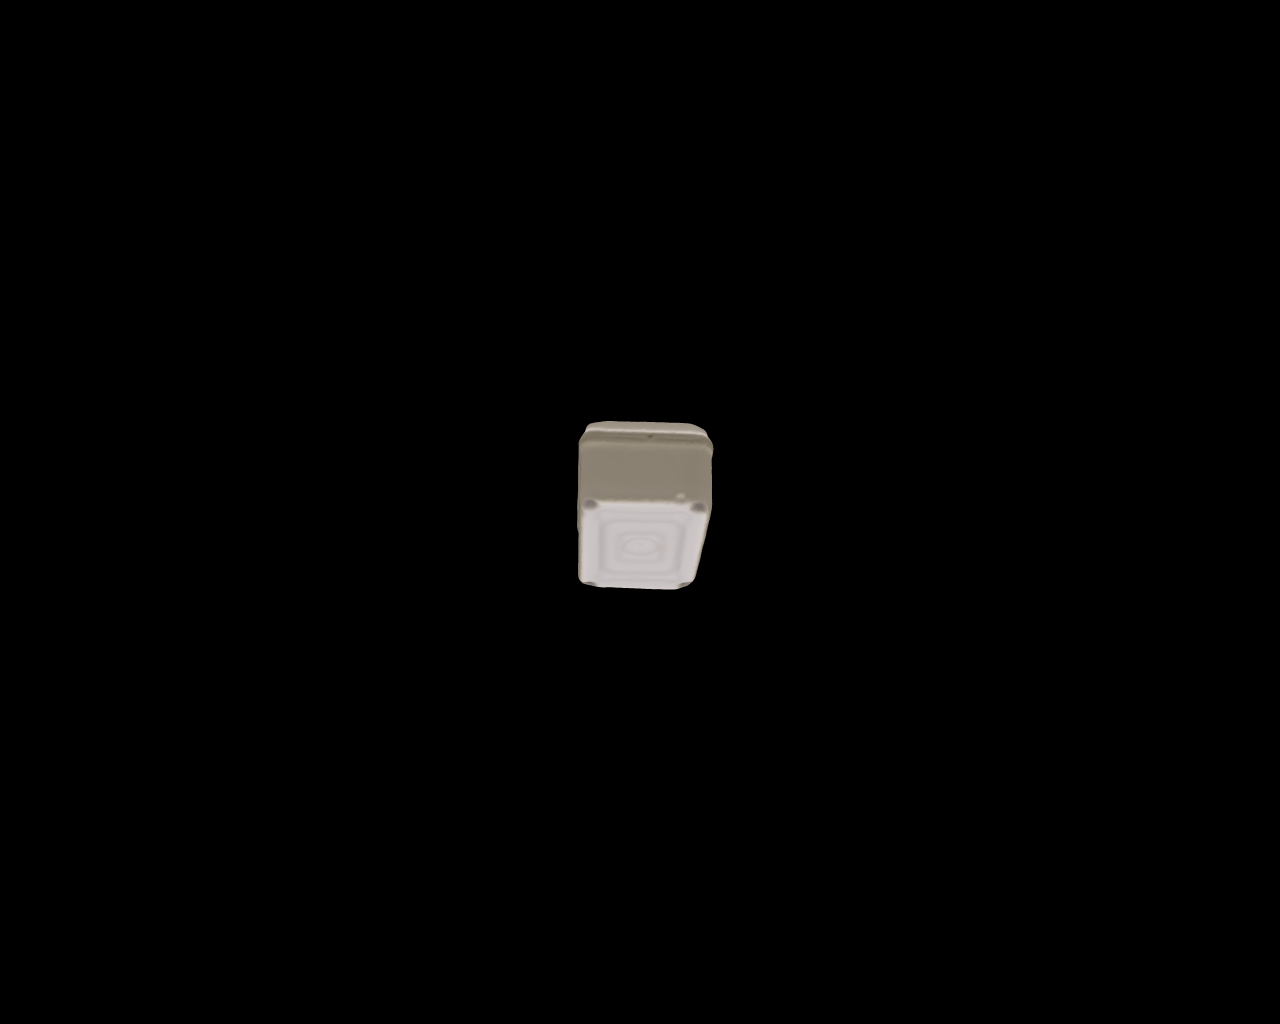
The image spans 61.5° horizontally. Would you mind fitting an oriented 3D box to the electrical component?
[{"bbox_3d":[0.001,-0.003,0.650,0.078,0.057,0.113,2,-31,-3],"label":"electrical component"}]
